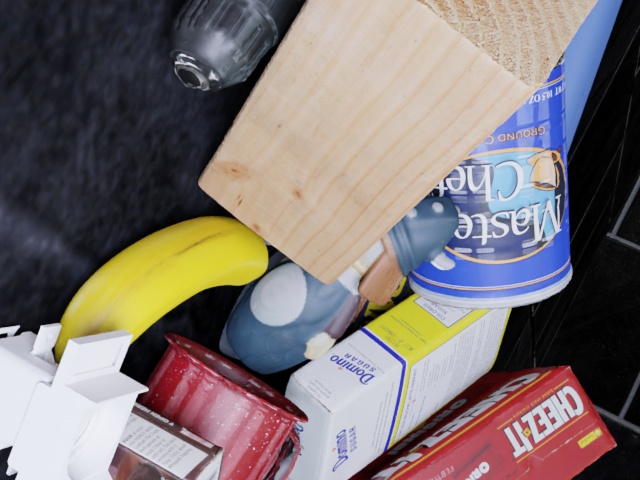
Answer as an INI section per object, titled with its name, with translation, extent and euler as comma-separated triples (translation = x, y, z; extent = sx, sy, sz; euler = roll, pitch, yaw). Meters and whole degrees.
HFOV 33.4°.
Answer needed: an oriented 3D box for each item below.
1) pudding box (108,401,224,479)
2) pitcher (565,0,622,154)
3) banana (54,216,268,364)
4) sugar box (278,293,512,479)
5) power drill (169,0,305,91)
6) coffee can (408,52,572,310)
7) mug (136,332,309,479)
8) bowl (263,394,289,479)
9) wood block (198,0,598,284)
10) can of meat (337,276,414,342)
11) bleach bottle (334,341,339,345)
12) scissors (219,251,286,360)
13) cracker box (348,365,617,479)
[pudding box]
translation = -0.101, 0.134, 0.524
extent = 0.039, 0.090, 0.114
euler = -34, 144, -59
[pitcher]
translation = 0.143, -0.113, 0.810
extent = 0.243, 0.145, 0.149
euler = -66, -161, -5
[banana]
translation = -0.074, 0.021, 0.541
extent = 0.197, 0.037, 0.070
euler = -33, 161, -55
[sugar box]
translation = 0.051, 0.087, 0.697
extent = 0.175, 0.048, 0.093
euler = -27, 142, -33
[power drill]
translation = -0.016, -0.171, 0.414
extent = 0.184, 0.057, 0.187
euler = -61, 164, -22
[coffee can]
translation = 0.100, -0.042, 0.654
extent = 0.102, 0.103, 0.140
euler = -36, 125, -54
[mug]
translation = -0.059, 0.114, 0.597
extent = 0.117, 0.093, 0.081
euler = 34, 87, -43
[bowl]
translation = -0.061, 0.164, 0.717
extent = 0.162, 0.055, 0.162
euler = -56, 161, -30
[wood block]
translation = 0.029, -0.070, 0.487
extent = 0.090, 0.090, 0.206
euler = -53, -177, -31
[can of meat]
translation = 0.036, 0.029, 0.763
extent = 0.057, 0.084, 0.102
euler = -12, 126, -66
[bleach bottle]
translation = 0.075, 0.038, 0.921
extent = 0.250, 0.068, 0.103
euler = -27, 137, -65
[scissors]
translation = -0.005, 0.001, 0.723
extent = 0.201, 0.016, 0.096
euler = -56, 158, -20
[cracker box]
translation = 0.080, 0.159, 0.761
extent = 0.164, 0.072, 0.214
euler = -31, -179, -20
